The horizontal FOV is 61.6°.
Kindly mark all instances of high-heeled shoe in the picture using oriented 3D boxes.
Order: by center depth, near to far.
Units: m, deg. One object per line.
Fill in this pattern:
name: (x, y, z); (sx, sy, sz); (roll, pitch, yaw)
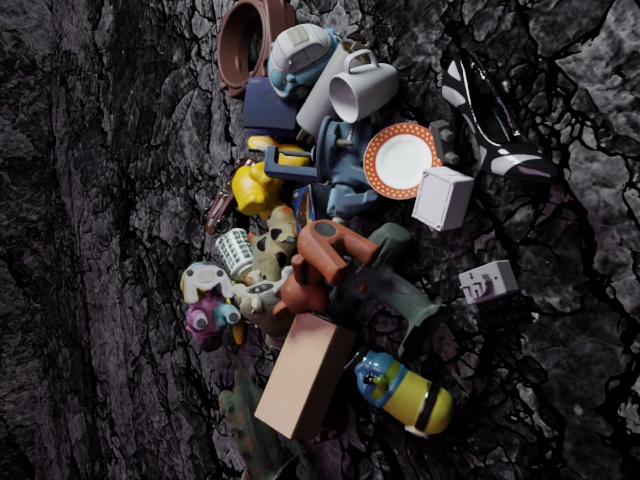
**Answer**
high-heeled shoe: (0.246, -0.172, 0.726); (0.249, 0.086, 0.145); (-135, 42, -55)

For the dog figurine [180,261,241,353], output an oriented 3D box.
dog figurine: (-0.262, 0.157, 1.233); (0.219, 0.108, 0.191); (139, 116, -65)

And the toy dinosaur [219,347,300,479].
toy dinosaur: (-0.129, 0.392, 1.104); (0.405, 0.131, 0.192); (63, 151, 17)

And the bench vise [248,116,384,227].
bench vise: (-0.002, -0.125, 0.959); (0.241, 0.129, 0.223); (8, 90, 12)

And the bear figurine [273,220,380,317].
bear figurine: (-0.001, 0.068, 0.899); (0.132, 0.120, 0.195); (37, 129, 28)

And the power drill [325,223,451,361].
power drill: (0.112, 0.104, 0.910); (0.207, 0.086, 0.232); (54, 126, 42)

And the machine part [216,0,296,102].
machine part: (-0.141, -0.416, 1.168); (0.201, 0.087, 0.201); (-12, 83, 47)

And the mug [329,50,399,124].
mug: (0.077, -0.264, 0.898); (0.081, 0.107, 0.109); (32, 143, 47)

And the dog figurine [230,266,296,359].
dog figurine: (-0.087, 0.164, 1.035); (0.121, 0.172, 0.190); (-5, 105, 23)

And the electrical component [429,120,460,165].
electrical component: (0.190, -0.149, 0.825); (0.094, 0.021, 0.063); (-106, -1, -68)

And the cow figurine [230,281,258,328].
cow figurine: (-0.143, 0.152, 1.191); (0.168, 0.068, 0.098); (22, 113, 51)

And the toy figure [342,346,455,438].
toy figure: (0.125, 0.236, 0.846); (0.180, 0.082, 0.089); (39, 133, 10)

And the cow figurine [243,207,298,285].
cow figurine: (-0.088, 0.023, 1.113); (0.127, 0.085, 0.194); (26, 116, 34)

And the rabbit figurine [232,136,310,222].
rabbit figurine: (-0.093, -0.141, 1.121); (0.173, 0.121, 0.162); (-35, 55, 27)

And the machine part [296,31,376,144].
machine part: (0.028, -0.272, 0.988); (0.243, 0.079, 0.079); (-53, 54, 33)

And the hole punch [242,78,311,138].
hole punch: (-0.094, -0.265, 1.071); (0.142, 0.092, 0.115); (4, 100, 5)

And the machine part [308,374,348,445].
machine part: (-0.020, 0.314, 1.069); (0.179, 0.056, 0.179); (0, 89, 49)

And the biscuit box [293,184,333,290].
biscuit box: (-0.002, -0.003, 1.037); (0.059, 0.063, 0.202); (-16, 79, 49)

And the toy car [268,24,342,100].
toy car: (-0.031, -0.344, 1.001); (0.162, 0.102, 0.109); (-26, 65, 9)

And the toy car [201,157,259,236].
toy car: (-0.206, -0.102, 1.225); (0.202, 0.053, 0.089); (-53, 46, 3)
